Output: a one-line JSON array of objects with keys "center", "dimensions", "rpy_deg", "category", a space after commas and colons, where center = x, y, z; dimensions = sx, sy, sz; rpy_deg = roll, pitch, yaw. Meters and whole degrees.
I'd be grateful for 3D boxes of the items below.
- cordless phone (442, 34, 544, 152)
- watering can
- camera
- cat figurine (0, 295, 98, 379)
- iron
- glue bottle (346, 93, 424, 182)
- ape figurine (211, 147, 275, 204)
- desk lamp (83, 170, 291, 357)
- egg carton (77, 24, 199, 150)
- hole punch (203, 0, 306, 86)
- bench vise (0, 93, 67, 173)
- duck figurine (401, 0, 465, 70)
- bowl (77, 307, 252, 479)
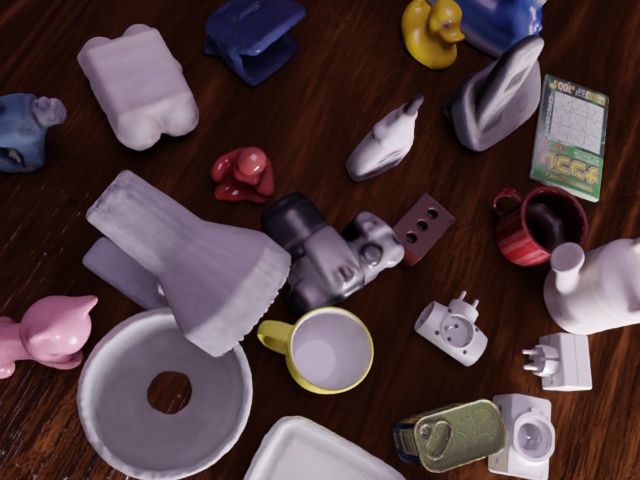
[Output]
[{"center": [0.252, -0.207, 0.737], "dimensions": [0.148, 0.185, 0.094], "rpy_deg": [-38, 84, -20], "category": "cordless phone"}, {"center": [0.354, 0.050, 0.677], "dimensions": [0.173, 0.194, 0.101], "rpy_deg": [-5, 74, -14], "category": "watering can"}, {"center": [0.006, 0.002, 0.663], "dimensions": [0.143, 0.100, 0.137], "rpy_deg": [-33, 83, -19], "category": "camera"}, {"center": [-0.279, 0.093, 0.561], "dimensions": [0.128, 0.117, 0.067], "rpy_deg": [-8, 75, -15], "category": "cat figurine"}, {"center": [0.241, -0.370, 0.808], "dimensions": [0.258, 0.141, 0.119], "rpy_deg": [44, 69, 3], "category": "iron"}, {"center": [0.085, -0.125, 0.681], "dimensions": [0.078, 0.173, 0.037], "rpy_deg": [-29, 81, -19], "category": "glue bottle"}, {"center": [-0.085, -0.081, 0.672], "dimensions": [0.078, 0.092, 0.076], "rpy_deg": [40, 69, 2], "category": "ape figurine"}, {"center": [-0.141, 0.022, 0.563], "dimensions": [0.203, 0.213, 0.118], "rpy_deg": [34, 69, -1], "category": "desk lamp"}, {"center": [-0.214, -0.183, 0.686], "dimensions": [0.107, 0.069, 0.150], "rpy_deg": [-27, 81, -19], "category": "egg carton"}, {"center": [-0.086, -0.271, 0.730], "dimensions": [0.101, 0.091, 0.109], "rpy_deg": [43, 69, 2], "category": "hole punch"}, {"center": [-0.372, -0.139, 0.556], "dimensions": [0.208, 0.219, 0.121], "rpy_deg": [-27, 81, -19], "category": "bench vise"}, {"center": [0.163, -0.303, 0.799], "dimensions": [0.078, 0.086, 0.104], "rpy_deg": [-28, 81, -19], "category": "duck figurine"}, {"center": [-0.155, 0.158, 0.593], "dimensions": [0.167, 0.074, 0.167], "rpy_deg": [4, 73, -12], "category": "bowl"}]
